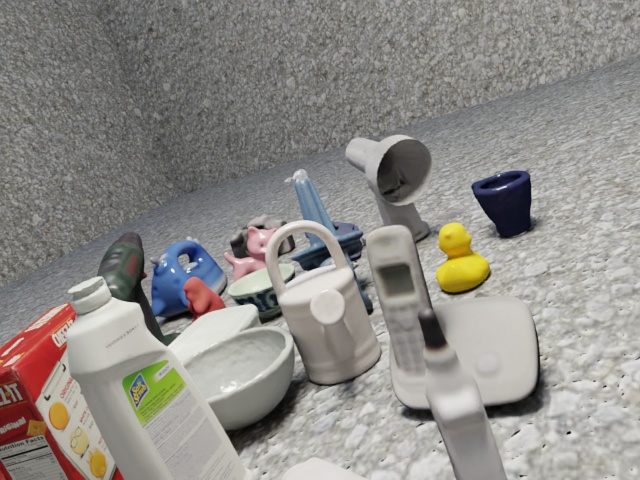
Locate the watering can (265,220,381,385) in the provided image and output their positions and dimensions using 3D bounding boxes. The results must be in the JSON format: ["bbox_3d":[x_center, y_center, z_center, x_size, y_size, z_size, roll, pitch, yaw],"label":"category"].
[{"bbox_3d":[0.002,0.069,0.696,0.101,0.194,0.172,-28,16,-26],"label":"watering can"}]

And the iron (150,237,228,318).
[{"bbox_3d":[-0.279,0.061,1.216,0.118,0.141,0.258,-17,15,15],"label":"iron"}]

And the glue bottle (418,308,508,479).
[{"bbox_3d":[0.099,0.125,0.401,0.037,0.173,0.078,-20,15,4],"label":"glue bottle"}]

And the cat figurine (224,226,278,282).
[{"bbox_3d":[-0.135,0.028,1.184,0.128,0.118,0.067,-22,15,-4],"label":"cat figurine"}]

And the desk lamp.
[{"bbox_3d":[0.126,-0.092,1.068,0.118,0.214,0.202,-26,15,-19],"label":"desk lamp"}]

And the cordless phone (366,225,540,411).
[{"bbox_3d":[0.123,0.068,0.552,0.147,0.185,0.094,-14,16,26],"label":"cordless phone"}]

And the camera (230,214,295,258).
[{"bbox_3d":[-0.149,0.008,1.313,0.143,0.101,0.137,-15,16,20],"label":"camera"}]

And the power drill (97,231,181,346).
[{"bbox_3d":[-0.308,0.103,0.970,0.075,0.208,0.229,-21,15,-1],"label":"power drill"}]

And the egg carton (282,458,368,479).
[{"bbox_3d":[0.005,0.218,0.402,0.107,0.069,0.149,-32,18,-36],"label":"egg carton"}]

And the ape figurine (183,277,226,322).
[{"bbox_3d":[-0.220,0.111,1.053,0.076,0.092,0.077,-21,15,-1],"label":"ape figurine"}]

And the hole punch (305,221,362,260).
[{"bbox_3d":[0.028,-0.006,1.139,0.101,0.091,0.108,-18,15,11],"label":"hole punch"}]

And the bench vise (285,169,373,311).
[{"bbox_3d":[0.019,-0.002,0.878,0.122,0.220,0.207,-25,15,-16],"label":"bench vise"}]

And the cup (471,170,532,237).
[{"bbox_3d":[0.298,-0.056,0.940,0.092,0.095,0.117,-26,16,-20],"label":"cup"}]

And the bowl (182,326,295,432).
[{"bbox_3d":[-0.097,0.176,0.685,0.167,0.075,0.167,-19,15,6],"label":"bowl"}]

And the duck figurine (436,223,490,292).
[{"bbox_3d":[0.197,0.019,0.824,0.077,0.086,0.105,-13,17,28],"label":"duck figurine"}]
